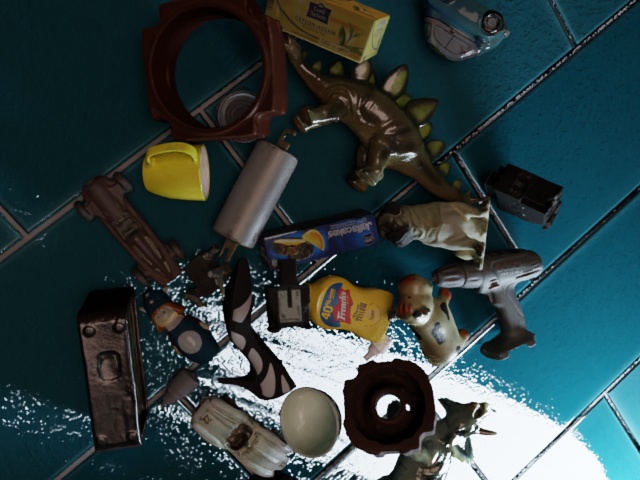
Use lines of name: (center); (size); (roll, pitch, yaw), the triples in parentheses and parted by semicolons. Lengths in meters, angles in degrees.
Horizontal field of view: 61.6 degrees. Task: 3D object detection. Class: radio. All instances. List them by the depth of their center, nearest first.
radio: (-0.316, 0.197, 0.830); (0.073, 0.131, 0.229); (-7, 100, -13)

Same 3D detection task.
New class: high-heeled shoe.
high-heeled shoe: (-0.094, 0.157, 0.920); (0.145, 0.086, 0.248); (6, 100, -21)

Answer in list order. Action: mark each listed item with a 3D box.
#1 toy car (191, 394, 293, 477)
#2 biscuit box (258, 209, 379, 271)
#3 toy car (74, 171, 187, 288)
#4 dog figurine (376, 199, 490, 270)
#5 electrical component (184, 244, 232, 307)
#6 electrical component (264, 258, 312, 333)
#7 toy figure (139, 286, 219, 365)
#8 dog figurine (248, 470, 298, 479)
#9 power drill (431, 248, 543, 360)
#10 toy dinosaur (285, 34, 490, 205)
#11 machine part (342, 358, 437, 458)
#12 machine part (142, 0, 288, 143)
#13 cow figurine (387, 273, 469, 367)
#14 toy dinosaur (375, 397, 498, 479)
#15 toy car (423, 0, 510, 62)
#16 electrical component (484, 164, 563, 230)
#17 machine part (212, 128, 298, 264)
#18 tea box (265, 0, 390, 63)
toy car: (-0.135, 0.345, 0.945); (0.201, 0.056, 0.073); (41, 85, -17)
biscuit box: (-0.002, -0.003, 0.931); (0.203, 0.063, 0.059); (-14, 103, -14)
toy car: (-0.296, -0.012, 0.849); (0.089, 0.053, 0.202); (-38, 105, -11)
dog figurine: (0.208, -0.021, 0.986); (0.191, 0.172, 0.121); (6, 73, 19)
electrical component: (-0.185, 0.062, 0.872); (0.102, 0.045, 0.078); (-31, 95, 36)
electrical component: (-0.055, 0.091, 0.887); (0.075, 0.048, 0.119); (-7, 86, -13)
toy figure: (-0.233, 0.140, 0.887); (0.154, 0.058, 0.064); (48, 60, -15)
dog figurine: (-0.094, 0.503, 0.896); (0.192, 0.219, 0.108); (-13, 105, -14)
power drill: (0.333, 0.122, 1.046); (0.232, 0.086, 0.207); (-17, 95, -16)
toy dinosaur: (0.116, -0.179, 0.922); (0.471, 0.105, 0.198); (43, 81, -22)
machine part: (0.124, 0.299, 0.961); (0.179, 0.180, 0.056); (-41, 147, -7)
machine part: (-0.154, -0.248, 0.797); (0.201, 0.087, 0.201); (-1, 101, 11)
cow figurine: (0.192, 0.144, 0.969); (0.127, 0.086, 0.194); (-50, 121, -44)
toy dinosaur: (0.186, 0.450, 1.030); (0.192, 0.131, 0.404); (25, 97, -18)
toy car: (0.238, -0.366, 0.932); (0.161, 0.109, 0.103); (27, 107, -10)
electrical component: (0.373, -0.083, 0.994); (0.058, 0.134, 0.114); (-57, 151, -5)
machine part: (-0.106, -0.075, 0.882); (0.079, 0.079, 0.243); (27, 90, -18)
tea box: (0.011, -0.340, 0.827); (0.170, 0.098, 0.068); (24, 122, 8)
